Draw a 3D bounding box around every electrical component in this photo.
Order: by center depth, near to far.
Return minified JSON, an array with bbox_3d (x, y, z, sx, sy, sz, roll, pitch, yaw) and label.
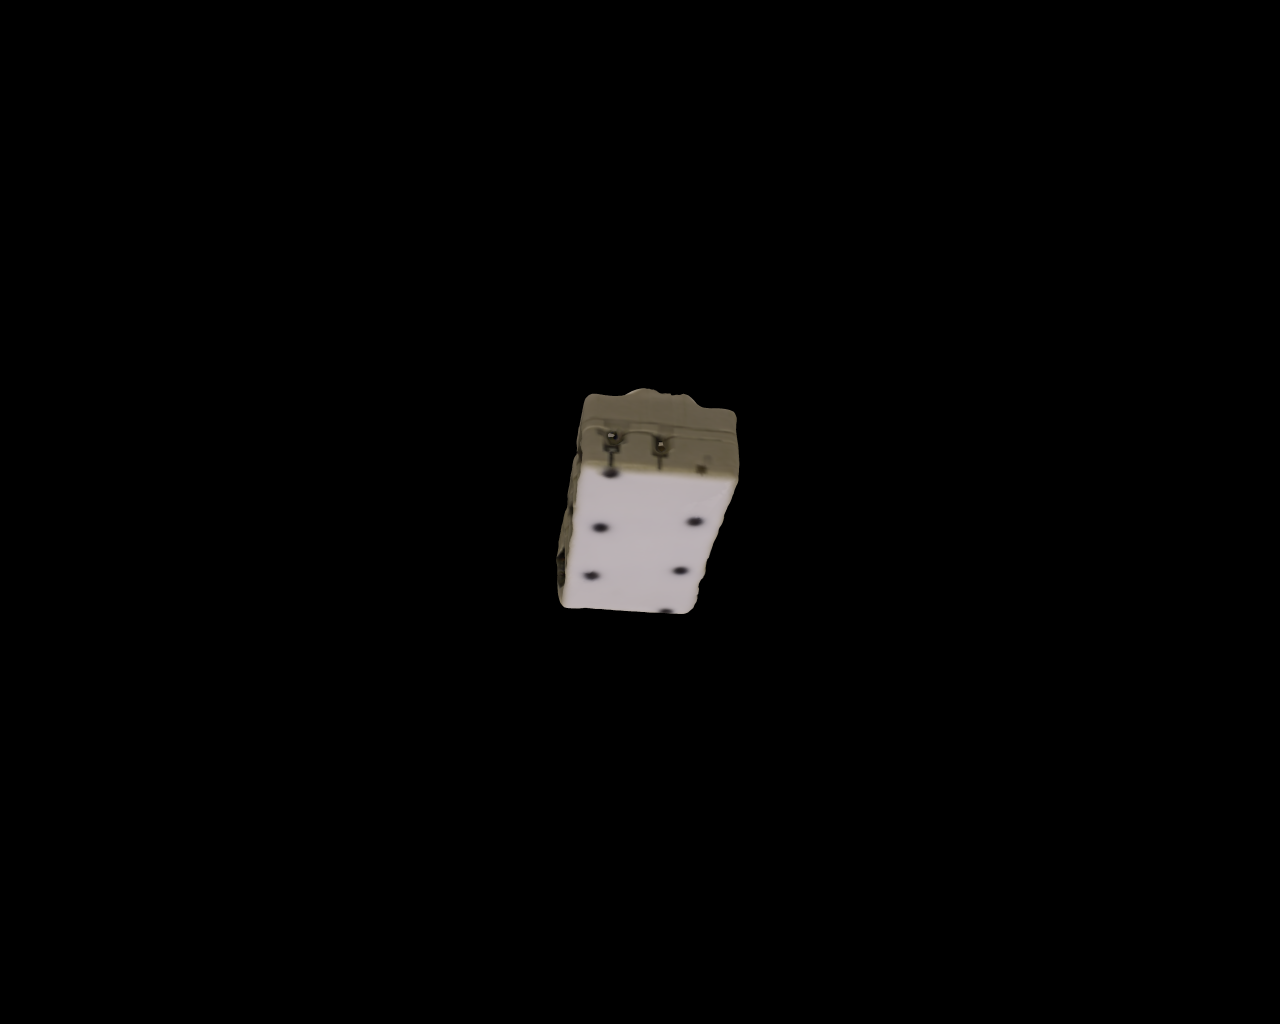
[{"bbox_3d":[0.001,-0.003,0.650,0.089,0.062,0.150,5,-36,-8],"label":"electrical component"}]
